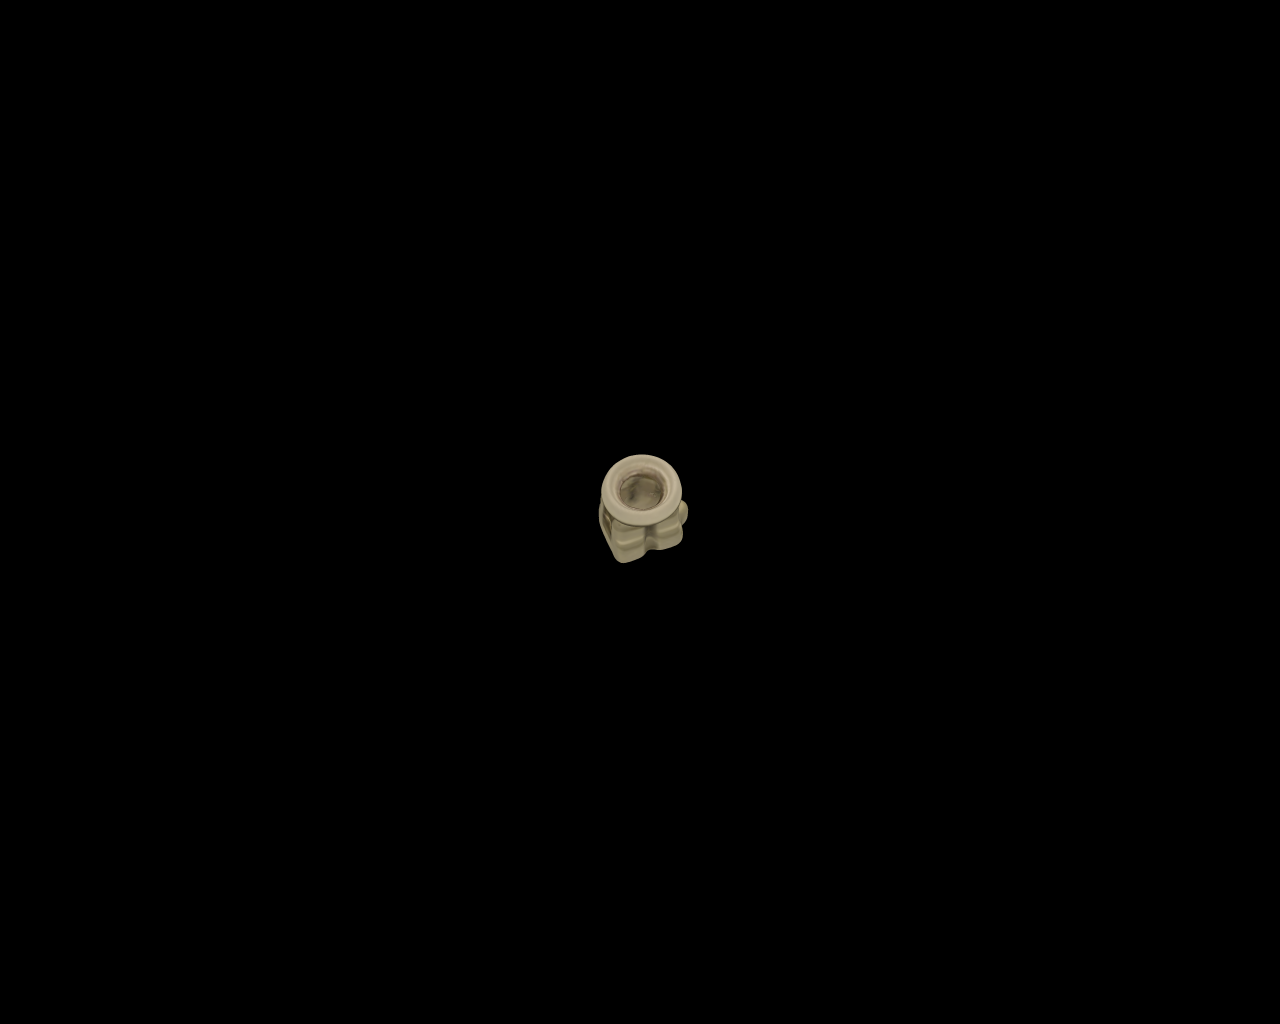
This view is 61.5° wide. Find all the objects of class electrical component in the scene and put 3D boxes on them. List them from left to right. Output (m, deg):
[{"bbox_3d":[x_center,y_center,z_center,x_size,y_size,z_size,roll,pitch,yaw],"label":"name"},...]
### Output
[{"bbox_3d":[0.001,-0.003,0.650,0.066,0.048,0.055,-20,-31,-13],"label":"electrical component"}]
